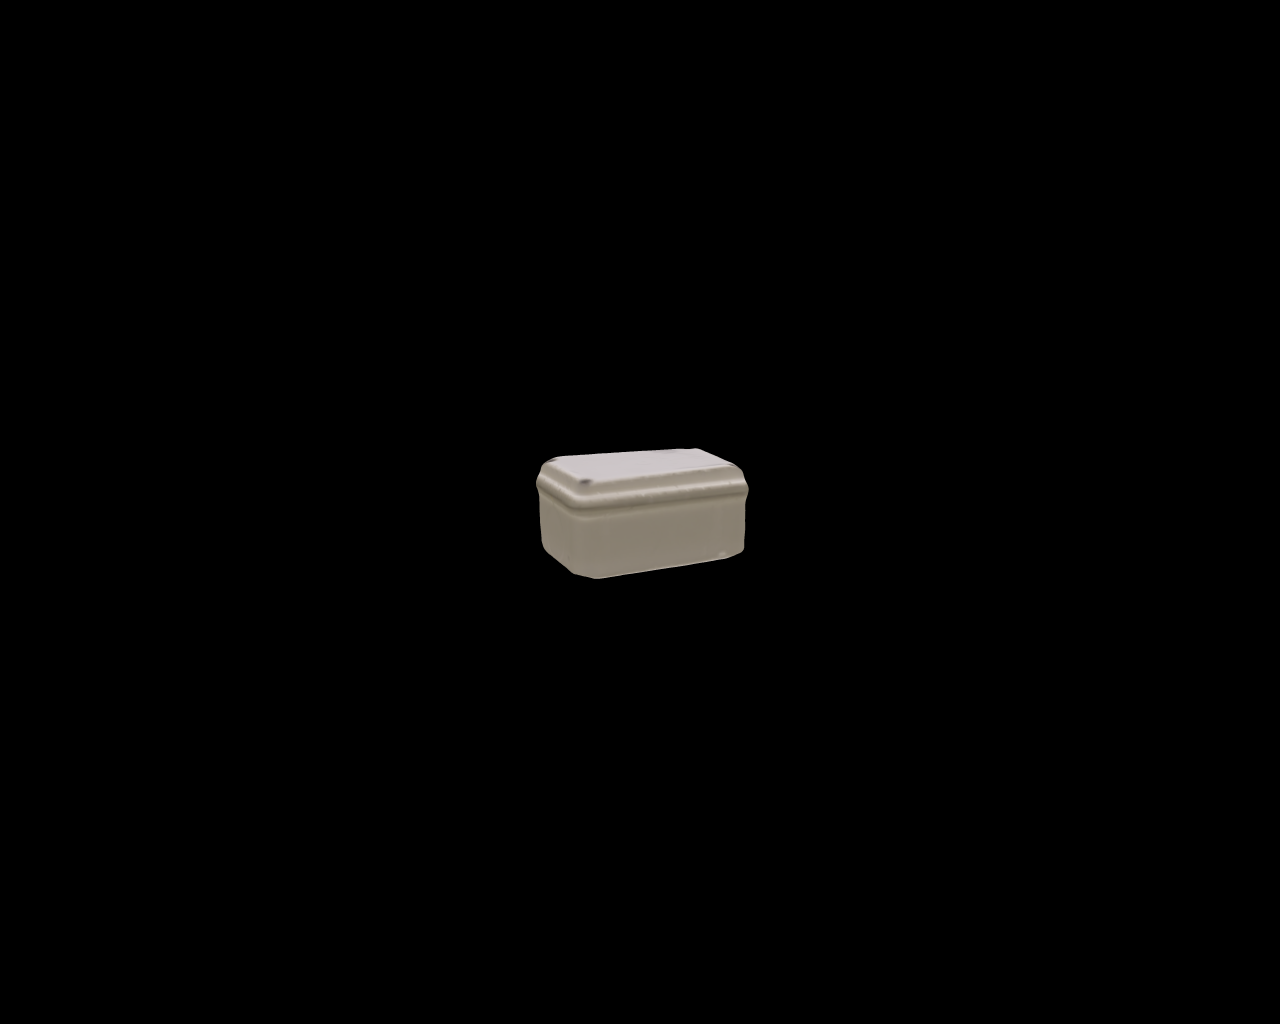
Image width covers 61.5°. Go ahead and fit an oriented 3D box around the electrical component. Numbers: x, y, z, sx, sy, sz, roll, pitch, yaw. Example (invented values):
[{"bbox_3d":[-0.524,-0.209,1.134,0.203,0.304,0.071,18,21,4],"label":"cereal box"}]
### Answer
[{"bbox_3d":[0.001,-0.003,0.650,0.113,0.057,0.078,-6,16,-22],"label":"electrical component"}]
